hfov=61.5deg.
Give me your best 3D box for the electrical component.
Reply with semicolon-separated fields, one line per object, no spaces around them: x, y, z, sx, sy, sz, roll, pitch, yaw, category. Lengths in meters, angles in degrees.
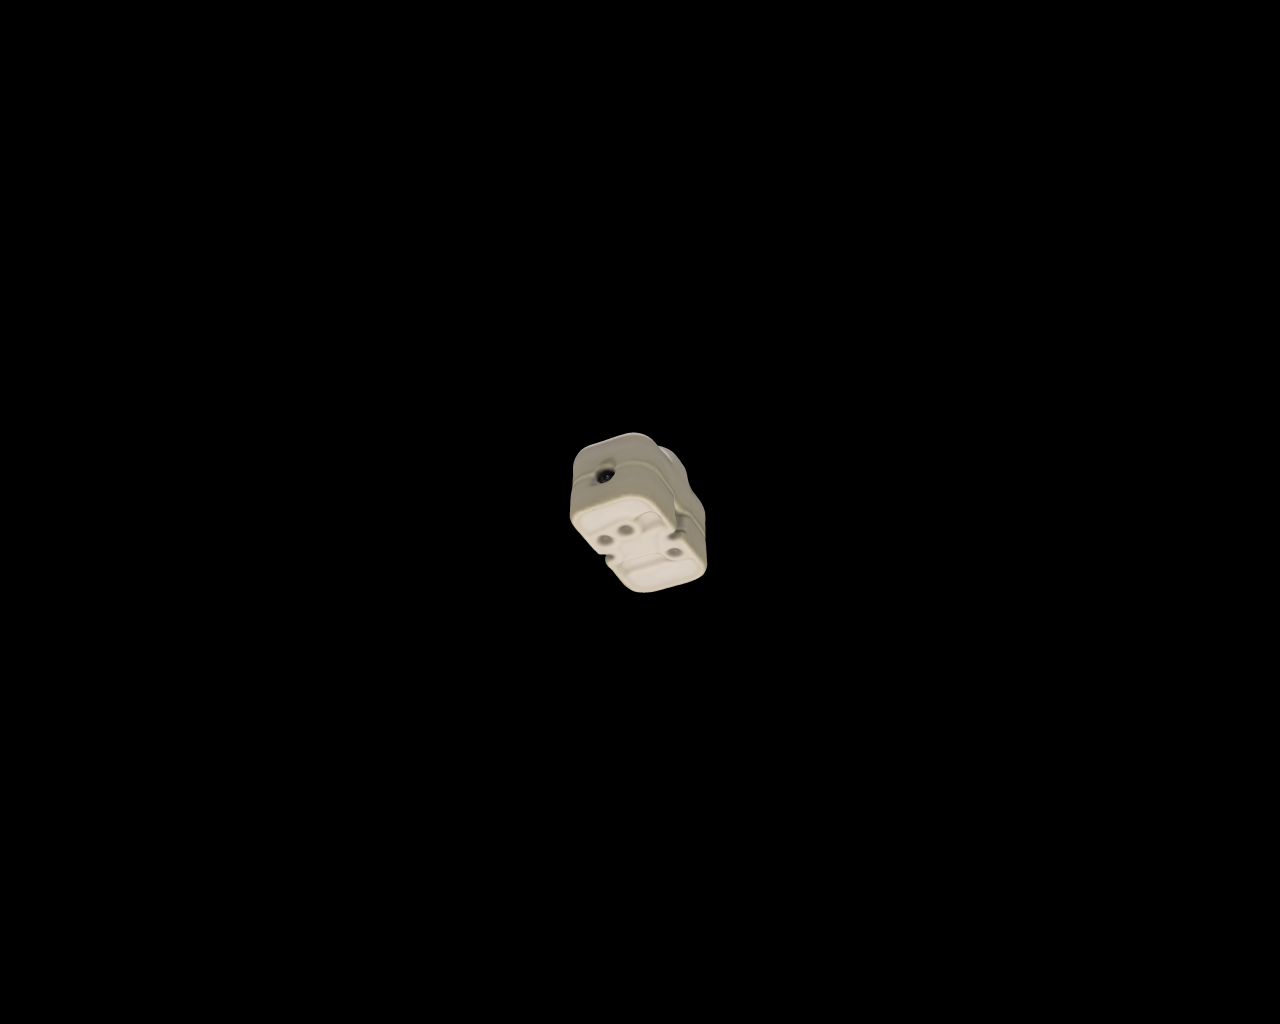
0.001;-0.003;0.650;0.053;0.059;0.095;-17;-41;21;electrical component
